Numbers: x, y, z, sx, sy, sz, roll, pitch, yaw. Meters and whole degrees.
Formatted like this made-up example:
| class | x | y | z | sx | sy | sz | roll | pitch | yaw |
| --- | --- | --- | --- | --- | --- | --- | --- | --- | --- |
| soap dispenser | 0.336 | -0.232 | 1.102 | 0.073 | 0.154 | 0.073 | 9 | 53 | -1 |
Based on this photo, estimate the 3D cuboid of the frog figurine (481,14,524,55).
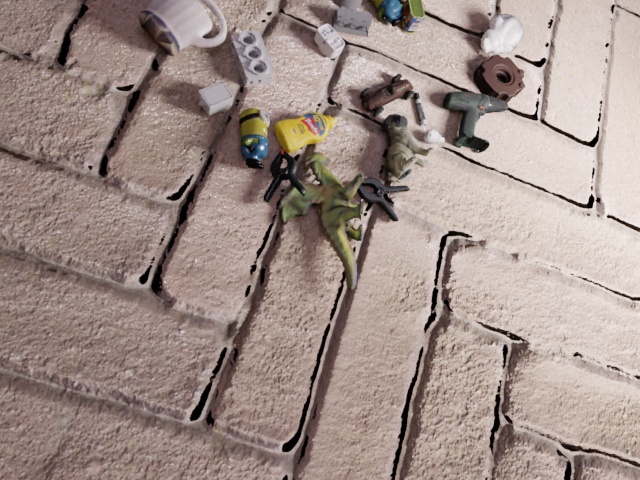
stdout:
| class | x | y | z | sx | sy | sz | roll | pitch | yaw |
| --- | --- | --- | --- | --- | --- | --- | --- | --- | --- |
| frog figurine | 0.640 | -0.730 | 1.832 | 0.161 | 0.122 | 0.136 | -22 | 99 | -33 |

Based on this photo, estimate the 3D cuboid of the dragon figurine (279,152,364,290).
| class | x | y | z | sx | sy | sz | roll | pitch | yaw |
| --- | --- | --- | --- | --- | --- | --- | --- | --- | --- |
| dragon figurine | 0.004 | -0.073 | 1.454 | 0.243 | 0.120 | 0.418 | 6 | 68 | 4 |

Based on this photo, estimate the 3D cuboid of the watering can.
| class | x | y | z | sx | sy | sz | roll | pitch | yaw |
| --- | --- | --- | --- | --- | --- | --- | --- | --- | --- |
| watering can | -0.438 | -0.683 | 1.516 | 0.348 | 0.102 | 0.227 | 44 | 67 | 1 |
